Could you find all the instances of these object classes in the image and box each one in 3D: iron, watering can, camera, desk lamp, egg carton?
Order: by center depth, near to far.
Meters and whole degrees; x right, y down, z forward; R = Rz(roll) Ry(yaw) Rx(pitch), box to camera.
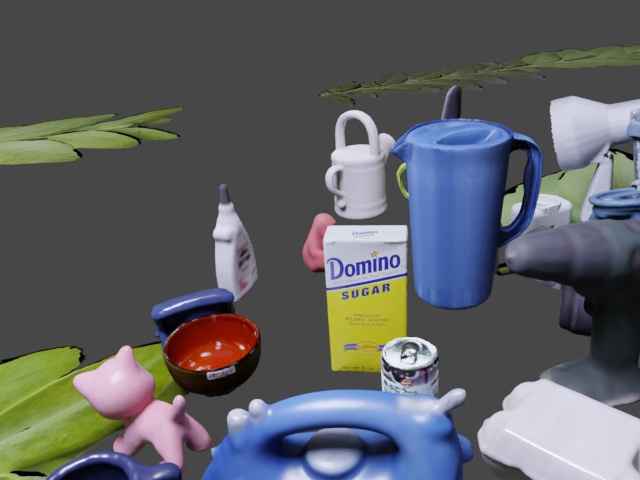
[{"bbox_3d":[0.005,0.182,0.487,0.258,0.141,0.118,-2,27,7],"label":"iron"},{"bbox_3d":[0.224,0.190,0.511,0.149,0.069,0.107,19,35,39],"label":"egg carton"},{"bbox_3d":[0.364,0.070,0.689,0.136,0.101,0.143,7,29,22],"label":"camera"},{"bbox_3d":[0.478,-0.132,0.943,0.202,0.214,0.118,8,30,25],"label":"desk lamp"},{"bbox_3d":[0.074,-0.148,1.069,0.100,0.194,0.173,6,29,22],"label":"watering can"}]

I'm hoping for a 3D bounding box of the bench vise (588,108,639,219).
[{"bbox_3d":[0.478,-0.066,0.806,0.122,0.220,0.206,-19,30,-24],"label":"bench vise"}]

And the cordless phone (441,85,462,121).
[{"bbox_3d":[0.255,-0.216,1.182,0.094,0.185,0.148,8,30,25],"label":"cordless phone"}]

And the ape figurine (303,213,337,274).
[{"bbox_3d":[0.008,0.003,0.895,0.075,0.092,0.078,14,32,33],"label":"ape figurine"}]

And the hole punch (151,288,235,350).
[{"bbox_3d":[-0.165,0.096,0.744,0.109,0.091,0.100,-14,28,-16],"label":"hole punch"}]

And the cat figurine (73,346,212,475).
[{"bbox_3d":[-0.181,0.165,0.579,0.127,0.118,0.067,9,30,27],"label":"cat figurine"}]

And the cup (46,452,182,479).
[{"bbox_3d":[-0.166,0.233,0.467,0.118,0.095,0.091,-15,28,-19],"label":"cup"}]

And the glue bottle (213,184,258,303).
[{"bbox_3d":[-0.129,0.001,0.833,0.037,0.173,0.078,4,28,17],"label":"glue bottle"}]

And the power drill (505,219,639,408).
[{"bbox_3d":[0.284,0.072,0.580,0.230,0.209,0.075,-13,28,-15],"label":"power drill"}]

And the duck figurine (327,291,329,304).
[{"bbox_3d":[0.049,0.056,0.790,0.078,0.086,0.104,-20,31,-28],"label":"duck figurine"}]
